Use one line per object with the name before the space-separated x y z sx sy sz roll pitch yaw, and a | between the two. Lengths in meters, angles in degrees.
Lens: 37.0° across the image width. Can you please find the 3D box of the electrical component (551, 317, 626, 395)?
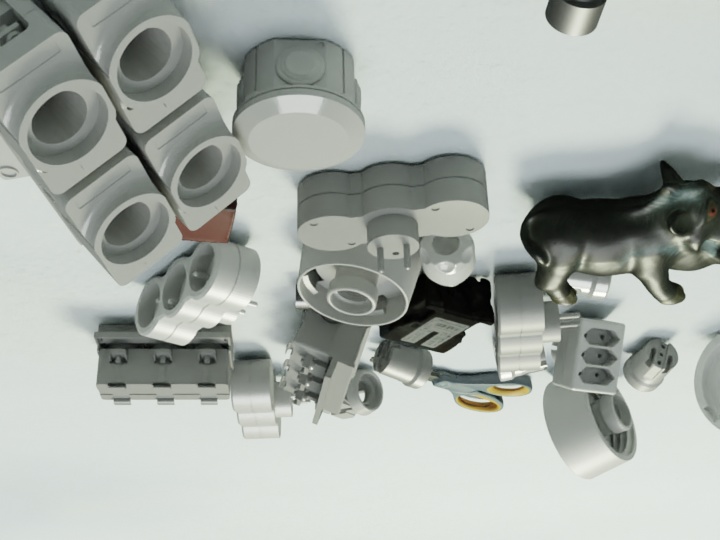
electrical component | 0.204 0.076 1.004 0.047 0.065 0.077 8 180 -18

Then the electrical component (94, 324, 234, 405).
electrical component | -0.180 0.088 0.998 0.121 0.063 0.078 0 153 -4

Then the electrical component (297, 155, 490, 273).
electrical component | 0.023 -0.032 0.764 0.138 0.073 0.052 -7 153 10

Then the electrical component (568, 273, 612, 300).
electrical component | 0.178 0.002 0.878 0.046 0.040 0.040 7 152 -2

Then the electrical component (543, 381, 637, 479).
electrical component | 0.244 0.155 1.109 0.060 0.108 0.108 -28 143 32

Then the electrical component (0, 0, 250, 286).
electrical component | -0.136 -0.081 0.599 0.105 0.060 0.186 -40 149 -13

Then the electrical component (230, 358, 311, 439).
electrical component | -0.088 0.132 1.102 0.074 0.052 0.138 -2 153 0

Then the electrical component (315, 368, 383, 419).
electrical component | -0.010 0.127 1.105 0.055 0.048 0.066 -15 151 39

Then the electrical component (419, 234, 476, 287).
electrical component | 0.070 -0.007 0.848 0.043 0.043 0.062 -5 154 7

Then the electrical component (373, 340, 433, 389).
electrical component | 0.041 0.090 1.042 0.046 0.040 0.040 21 146 -26

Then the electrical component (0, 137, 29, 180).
electrical component | -0.199 -0.099 0.648 0.100 0.048 0.099 -8 153 15

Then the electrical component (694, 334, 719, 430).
electrical component | 0.384 0.110 1.029 0.108 0.108 0.060 -25 151 38

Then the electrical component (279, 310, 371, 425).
electrical component | -0.034 0.083 0.994 0.063 0.078 0.121 22 152 3

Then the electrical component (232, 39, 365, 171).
electrical component | -0.037 -0.099 0.655 0.080 0.051 0.080 -1 153 -1

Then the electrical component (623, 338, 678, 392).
electrical component | 0.288 0.093 1.061 0.040 0.040 0.046 5 147 -13

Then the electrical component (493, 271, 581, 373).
electrical component | 0.157 0.047 0.948 0.074 0.052 0.138 -5 153 5

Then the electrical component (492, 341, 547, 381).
electrical component | 0.154 0.084 1.036 0.046 0.040 0.040 -11 152 4

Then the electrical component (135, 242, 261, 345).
electrical component | -0.121 0.023 0.886 0.074 0.052 0.138 18 148 -34

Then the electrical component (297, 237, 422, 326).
electrical component | 0.000 0.000 0.862 0.099 0.064 0.099 9 147 6
